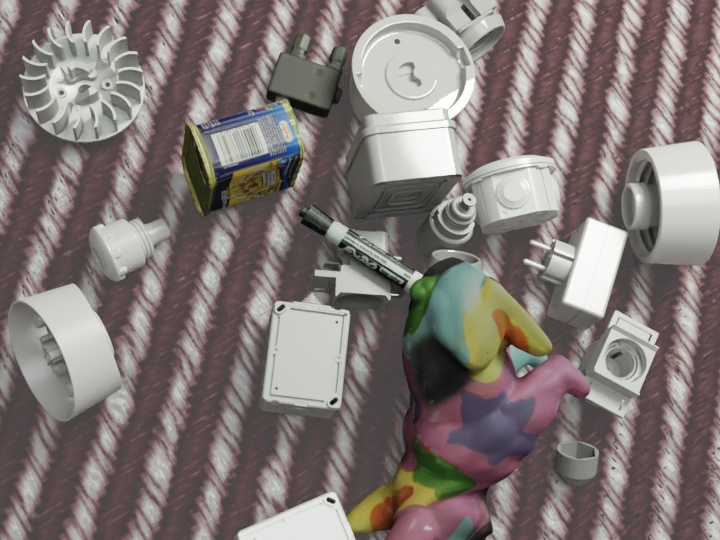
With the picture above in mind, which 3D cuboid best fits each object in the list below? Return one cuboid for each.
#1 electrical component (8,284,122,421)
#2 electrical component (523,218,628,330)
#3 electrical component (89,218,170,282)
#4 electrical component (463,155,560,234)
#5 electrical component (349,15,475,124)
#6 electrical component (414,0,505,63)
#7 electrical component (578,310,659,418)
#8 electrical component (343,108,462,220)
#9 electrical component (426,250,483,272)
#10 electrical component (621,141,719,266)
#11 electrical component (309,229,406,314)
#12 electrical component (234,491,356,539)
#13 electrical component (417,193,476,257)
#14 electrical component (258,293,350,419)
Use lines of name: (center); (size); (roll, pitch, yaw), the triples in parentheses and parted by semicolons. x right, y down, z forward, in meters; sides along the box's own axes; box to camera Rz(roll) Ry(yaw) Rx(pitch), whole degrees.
electrical component: (-0.225, 0.062, 0.819); (0.064, 0.099, 0.099); (-25, 79, -21)
electrical component: (0.179, -0.003, 0.931); (0.076, 0.047, 0.083); (21, 72, -1)
electrical component: (-0.186, -0.022, 0.877); (0.062, 0.048, 0.048); (-27, 79, -23)
electrical component: (0.132, -0.065, 0.924); (0.080, 0.080, 0.051); (-9, 80, -12)
electrical component: (0.041, -0.162, 0.946); (0.108, 0.060, 0.108); (3, 72, -9)
electrical component: (0.095, -0.224, 0.977); (0.078, 0.058, 0.057); (-35, 79, -17)
electrical component: (0.211, 0.081, 0.901); (0.042, 0.064, 0.081); (29, 71, -1)
electrical component: (0.033, -0.087, 0.896); (0.078, 0.113, 0.057); (-7, 78, -11)
electrical component: (0.076, 0.015, 0.896); (0.048, 0.066, 0.055); (5, 107, -8)
electrical component: (0.261, -0.056, 0.930); (0.060, 0.108, 0.108); (-3, 74, -4)
electrical component: (0.000, 0.000, 0.902); (0.081, 0.042, 0.063); (4, 69, -9)
electrical component: (-0.054, 0.217, 0.818); (0.096, 0.061, 0.061); (-21, 78, -14)
electrical component: (0.078, -0.039, 0.911); (0.040, 0.078, 0.040); (9, 60, -16)
electrical component: (-0.045, 0.067, 0.864); (0.062, 0.061, 0.096); (8, 73, -7)
